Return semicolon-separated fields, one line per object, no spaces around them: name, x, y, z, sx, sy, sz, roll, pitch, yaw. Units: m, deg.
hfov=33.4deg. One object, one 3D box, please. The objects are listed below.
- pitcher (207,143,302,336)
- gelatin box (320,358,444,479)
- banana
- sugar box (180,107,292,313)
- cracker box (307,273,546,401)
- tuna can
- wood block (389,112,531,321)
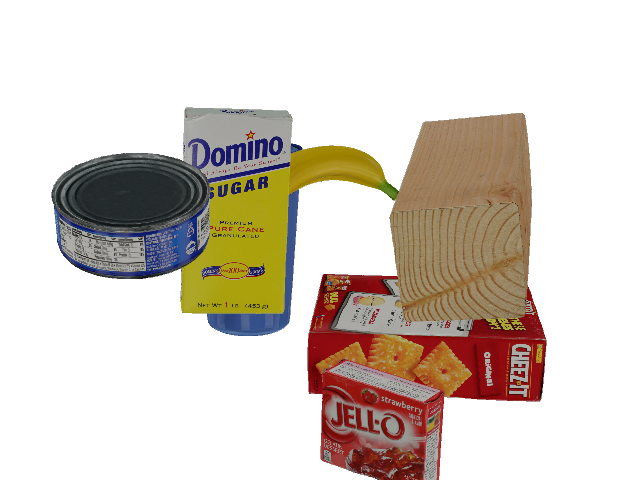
pitcher;-0.090;-0.004;1.353;0.145;0.243;0.148;10;16;35
gelatin box;0.042;0.132;0.756;0.089;0.073;0.030;14;22;33
banana;0.001;-0.071;1.139;0.197;0.037;0.070;-7;47;-38
sugar box;-0.075;-0.025;0.930;0.093;0.176;0.048;0;16;-8
cracker box;0.100;0.092;1.035;0.214;0.072;0.164;2;17;4
tuna can;-0.103;-0.014;0.590;0.086;0.034;0.086;2;31;-1
wood block;0.117;-0.024;0.838;0.091;0.090;0.206;-3;23;13
